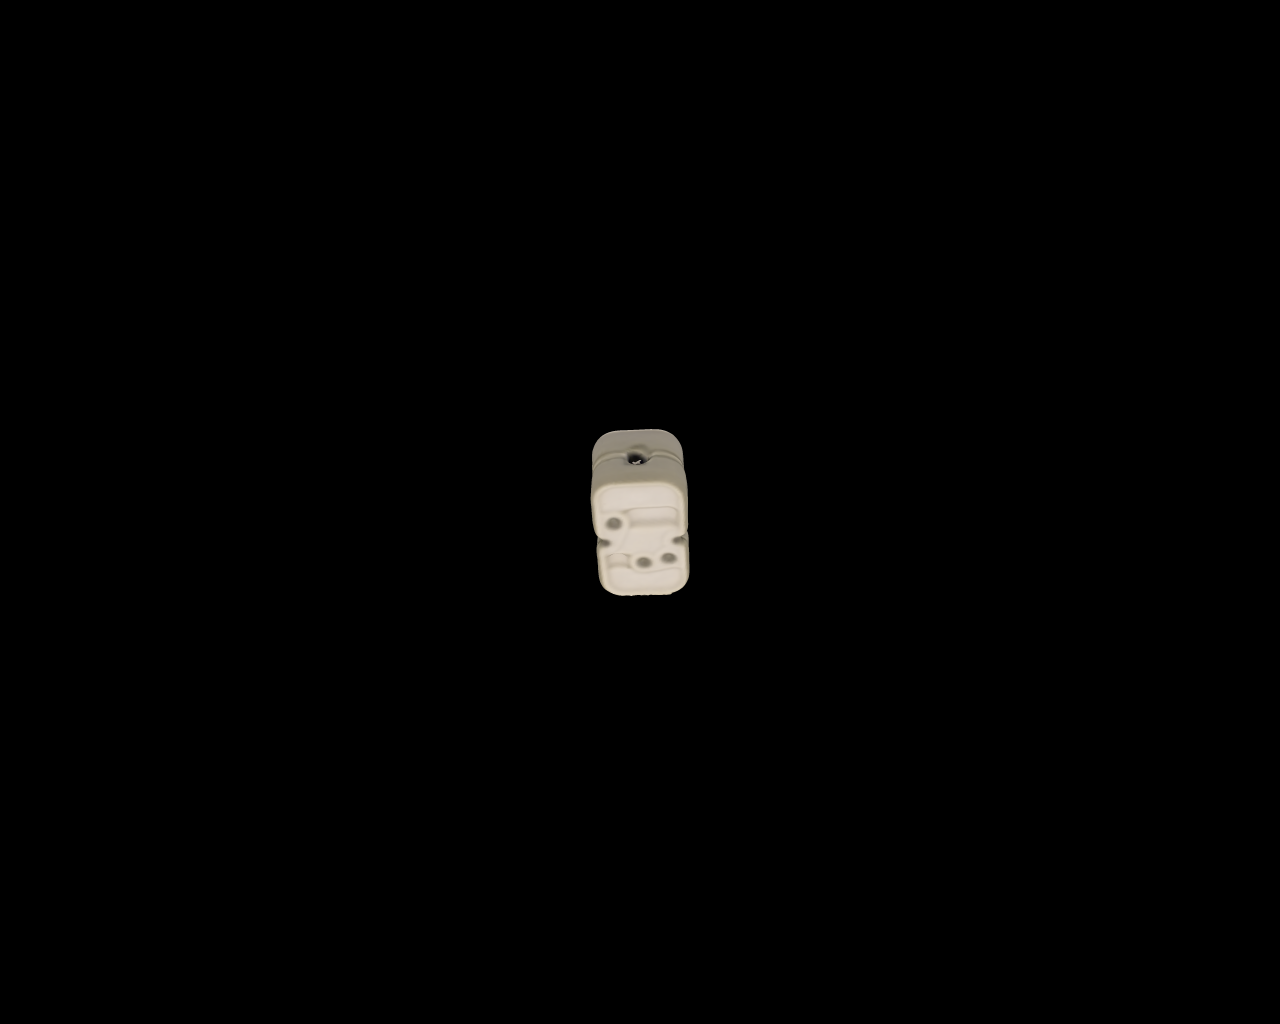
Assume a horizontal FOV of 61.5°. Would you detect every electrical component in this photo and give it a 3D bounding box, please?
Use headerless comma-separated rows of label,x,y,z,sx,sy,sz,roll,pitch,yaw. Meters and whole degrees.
electrical component,0.001,-0.003,0.650,0.054,0.095,0.059,-2,43,2
